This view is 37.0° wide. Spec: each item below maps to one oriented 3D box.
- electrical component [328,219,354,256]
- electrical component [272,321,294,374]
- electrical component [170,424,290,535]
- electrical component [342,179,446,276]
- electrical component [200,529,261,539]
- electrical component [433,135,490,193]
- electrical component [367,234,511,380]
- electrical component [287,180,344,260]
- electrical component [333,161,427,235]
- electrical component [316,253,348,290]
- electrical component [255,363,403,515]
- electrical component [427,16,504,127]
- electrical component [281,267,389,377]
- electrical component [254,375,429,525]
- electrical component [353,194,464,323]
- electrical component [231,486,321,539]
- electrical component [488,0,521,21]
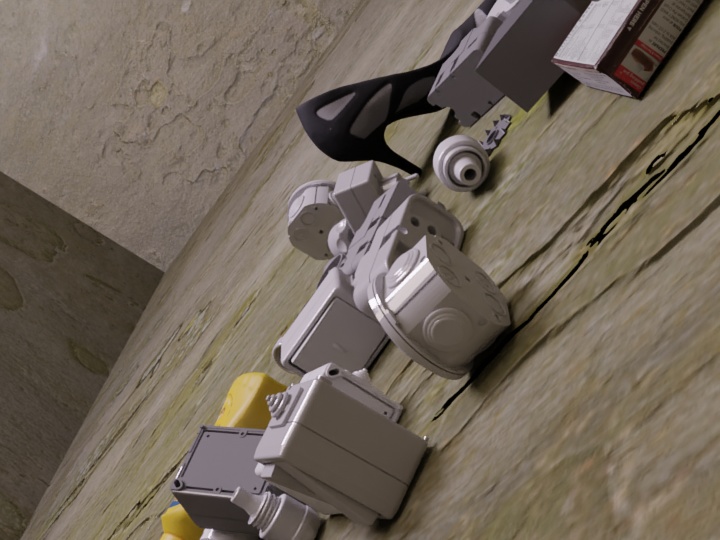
[{"bbox_3d":[-0.012,-0.029,1.092,0.043,0.043,0.062,-61,12,-17],"label":"electrical component"},{"bbox_3d":[-0.057,0.071,1.029,0.040,0.040,0.046,-46,10,42],"label":"electrical component"},{"bbox_3d":[-0.092,0.159,0.808,0.096,0.061,0.061,0,46,25],"label":"electrical component"},{"bbox_3d":[0.026,-0.022,0.907,0.056,0.050,0.089,-37,23,57],"label":"electrical component"},{"bbox_3d":[-0.101,0.210,0.834,0.043,0.043,0.081,-41,20,51],"label":"electrical component"},{"bbox_3d":[0.083,-0.083,0.858,0.043,0.043,0.062,-55,14,12],"label":"electrical component"},{"bbox_3d":[0.048,0.022,0.647,0.051,0.080,0.080,-46,15,21],"label":"electrical component"},{"bbox_3d":[-0.042,-0.055,1.189,0.080,0.080,0.051,-51,20,28],"label":"electrical component"},{"bbox_3d":[0.025,-0.068,1.015,0.077,0.065,0.047,-21,25,18],"label":"electrical component"},{"bbox_3d":[0.000,0.000,0.969,0.079,0.044,0.077,-55,12,9],"label":"electrical component"},{"bbox_3d":[-0.020,0.110,0.728,0.096,0.062,0.061,-63,13,-24],"label":"electrical component"},{"bbox_3d":[0.110,-0.183,0.987,0.089,0.050,0.055,-40,21,54],"label":"electrical component"},{"bbox_3d":[-0.013,0.047,0.861,0.096,0.062,0.061,-54,12,12],"label":"electrical component"},{"bbox_3d":[-0.019,0.108,0.648,0.061,0.096,0.062,-63,13,-19],"label":"electrical component"},{"bbox_3d":[0.035,-0.003,0.817,0.059,0.054,0.095,-45,17,44],"label":"electrical component"},{"bbox_3d":[-0.060,0.168,0.736,0.035,0.061,0.035,-57,7,12],"label":"electrical component"},{"bbox_3d":[0.147,-0.253,0.965,0.052,0.074,0.138,-60,13,-15],"label":"electrical component"}]
